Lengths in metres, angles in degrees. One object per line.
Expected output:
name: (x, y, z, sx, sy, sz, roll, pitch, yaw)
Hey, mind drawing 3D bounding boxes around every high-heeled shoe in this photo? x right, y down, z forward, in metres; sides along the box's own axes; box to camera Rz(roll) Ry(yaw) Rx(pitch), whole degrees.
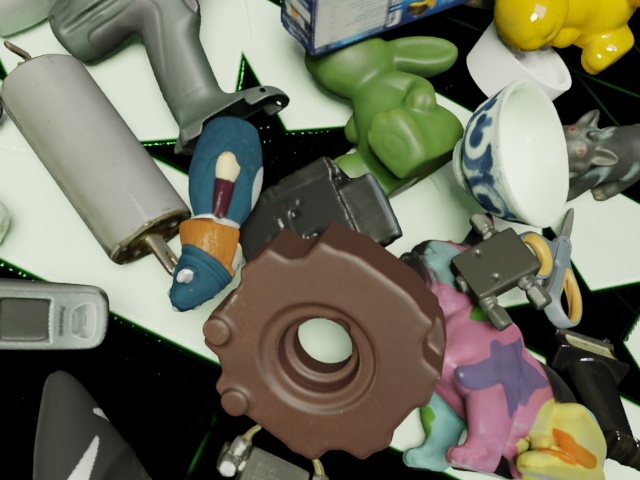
high-heeled shoe: (-0.099, 0.197, 0.375, 0.145, 0.086, 0.248, -15, 96, 2)

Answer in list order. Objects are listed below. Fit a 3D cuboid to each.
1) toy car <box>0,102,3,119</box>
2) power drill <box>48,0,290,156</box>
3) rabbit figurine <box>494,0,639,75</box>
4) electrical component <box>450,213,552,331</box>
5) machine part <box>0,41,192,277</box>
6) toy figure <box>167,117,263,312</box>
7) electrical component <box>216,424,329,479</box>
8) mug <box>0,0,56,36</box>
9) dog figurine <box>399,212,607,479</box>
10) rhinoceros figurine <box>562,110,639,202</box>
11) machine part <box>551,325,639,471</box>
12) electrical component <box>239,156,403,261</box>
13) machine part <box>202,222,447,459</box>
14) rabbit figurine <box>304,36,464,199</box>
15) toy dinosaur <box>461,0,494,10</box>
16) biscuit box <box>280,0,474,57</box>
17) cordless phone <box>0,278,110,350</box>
toy car: (-0.348, -0.089, 0.407, 0.089, 0.053, 0.202, 37, 49, 9)
power drill: (-0.109, -0.194, 0.470, 0.232, 0.086, 0.207, -30, 96, 9)
rabbit figurine: (0.238, -0.247, 0.535, 0.173, 0.121, 0.162, -28, 74, -24)
electrical component: (0.138, 0.023, 0.430, 0.063, 0.021, 0.094, -26, 62, -5)
machine part: (-0.187, -0.067, 0.450, 0.079, 0.079, 0.243, -36, 84, -21)
toy figure: (-0.080, -0.019, 0.414, 0.058, 0.064, 0.154, 4, 74, 13)
electrical component: (-0.043, 0.194, 0.422, 0.102, 0.045, 0.078, 33, 67, -2)
mug: (-0.279, -0.246, 0.480, 0.109, 0.081, 0.107, 41, 77, -7)
dog figurine: (0.149, 0.092, 0.472, 0.191, 0.108, 0.219, 11, 68, -10)
rhinoceros figurine: (0.267, -0.082, 0.551, 0.190, 0.112, 0.073, -5, 77, -23)
machine part: (0.260, 0.139, 0.496, 0.084, 0.039, 0.139, 21, 37, -14)
electrical component: (-0.001, -0.001, 0.457, 0.134, 0.058, 0.115, -28, 81, 11)
machine part: (0.003, 0.078, 0.400, 0.180, 0.056, 0.179, 3, 106, 11)
rabbit figurine: (0.064, -0.140, 0.511, 0.159, 0.121, 0.170, -31, 83, -24)
toy dinosaur: (0.015, -0.337, 0.572, 0.471, 0.105, 0.198, 27, 65, -13)
biscuit box: (0.064, -0.236, 0.489, 0.203, 0.059, 0.063, -27, 60, -20)
cordless phone: (-0.243, 0.077, 0.366, 0.184, 0.089, 0.146, 6, 109, -15)
